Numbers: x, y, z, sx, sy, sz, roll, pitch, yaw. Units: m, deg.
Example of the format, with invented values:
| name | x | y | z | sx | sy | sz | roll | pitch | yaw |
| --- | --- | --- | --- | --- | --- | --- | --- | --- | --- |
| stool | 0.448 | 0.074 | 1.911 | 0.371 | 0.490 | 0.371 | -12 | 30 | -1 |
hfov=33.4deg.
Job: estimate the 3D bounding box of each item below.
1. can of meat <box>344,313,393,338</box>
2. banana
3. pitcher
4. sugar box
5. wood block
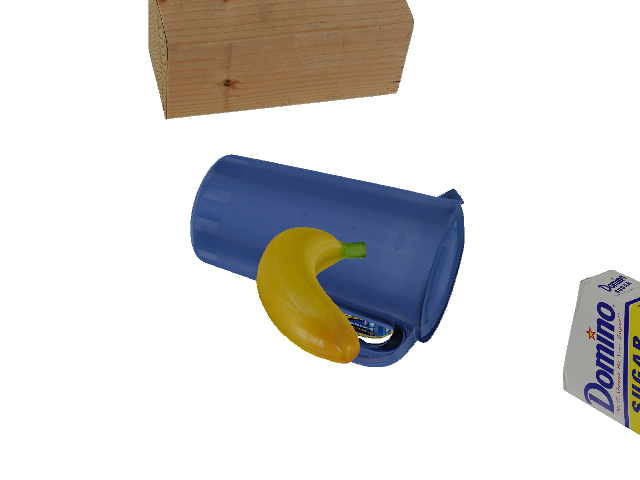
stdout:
| name | x | y | z | sx | sy | sz | roll | pitch | yaw |
| --- | --- | --- | --- | --- | --- | --- | --- | --- | --- |
| can of meat | 0.039 | 0.054 | 1.181 | 0.102 | 0.084 | 0.057 | 15 | 27 | 26 |
| banana | -0.007 | 0.025 | 0.676 | 0.069 | 0.037 | 0.197 | 0 | 19 | 4 |
| pitcher | 0.003 | 0.008 | 0.985 | 0.243 | 0.145 | 0.149 | 16 | 20 | 17 |
| sugar box | 0.247 | 0.096 | 0.720 | 0.048 | 0.093 | 0.176 | -16 | 30 | -38 |
| wood block | -0.037 | -0.174 | 0.907 | 0.206 | 0.090 | 0.091 | -8 | -34 | -14 |
